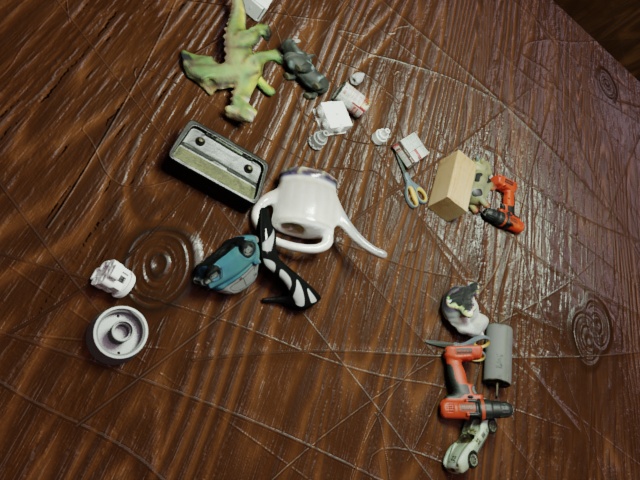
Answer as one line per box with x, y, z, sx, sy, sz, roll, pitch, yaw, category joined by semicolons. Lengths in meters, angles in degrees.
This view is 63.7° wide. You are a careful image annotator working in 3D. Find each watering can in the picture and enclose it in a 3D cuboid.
0.004;-0.065;1.293;0.347;0.229;0.102;10;-26;-10;watering can

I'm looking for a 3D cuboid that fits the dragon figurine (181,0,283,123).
-0.243;-0.484;1.351;0.245;0.413;0.120;-20;-11;-30;dragon figurine

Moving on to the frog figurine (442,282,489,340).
0.416;0.212;1.475;0.122;0.141;0.156;-10;-47;14;frog figurine
